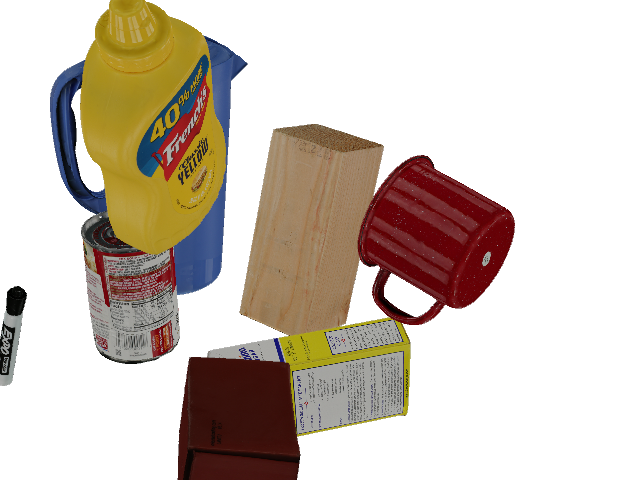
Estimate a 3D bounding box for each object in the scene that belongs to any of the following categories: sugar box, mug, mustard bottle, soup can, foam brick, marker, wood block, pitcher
[{"bbox_3d":[-0.010,0.127,0.949,0.176,0.093,0.048,-8,37,-7],"label":"sugar box"},{"bbox_3d":[0.081,0.007,0.778,0.082,0.117,0.093,32,7,27],"label":"mug"},{"bbox_3d":[-0.099,-0.075,0.628,0.058,0.096,0.192,26,-26,15],"label":"mustard bottle"},{"bbox_3d":[-0.143,0.035,0.814,0.068,0.102,0.068,0,28,0],"label":"soup can"},{"bbox_3d":[-0.041,0.098,0.512,0.053,0.051,0.078,6,26,-8],"label":"foam brick"},{"bbox_3d":[-0.306,0.094,1.054,0.020,0.121,0.020,14,33,-9],"label":"marker"},{"bbox_3d":[-0.011,-0.011,1.138,0.090,0.206,0.090,21,20,27],"label":"wood block"},{"bbox_3d":[-0.160,-0.071,1.031,0.149,0.243,0.144,10,27,15],"label":"pitcher"}]
